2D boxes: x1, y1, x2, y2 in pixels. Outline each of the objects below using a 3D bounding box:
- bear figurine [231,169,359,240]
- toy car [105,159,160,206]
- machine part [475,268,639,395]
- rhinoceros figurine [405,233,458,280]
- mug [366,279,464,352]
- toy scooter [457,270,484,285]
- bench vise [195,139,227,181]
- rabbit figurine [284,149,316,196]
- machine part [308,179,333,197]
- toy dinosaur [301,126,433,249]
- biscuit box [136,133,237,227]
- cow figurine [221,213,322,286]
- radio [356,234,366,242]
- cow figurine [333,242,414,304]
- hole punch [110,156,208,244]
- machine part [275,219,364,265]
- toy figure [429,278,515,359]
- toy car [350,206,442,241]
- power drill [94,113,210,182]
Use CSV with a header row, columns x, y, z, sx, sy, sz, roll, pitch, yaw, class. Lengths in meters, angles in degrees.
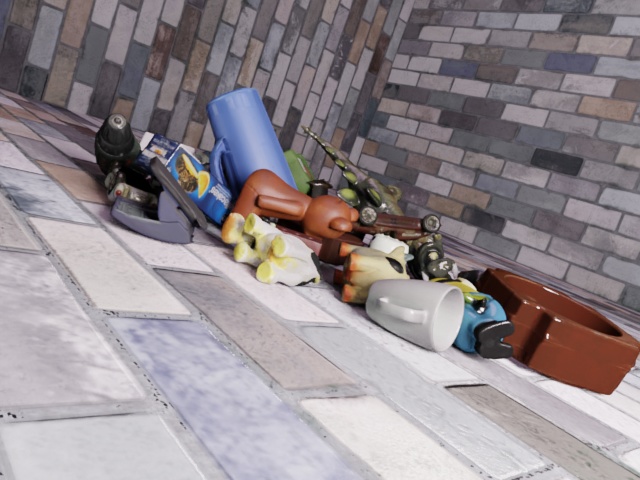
x,y,z,sx,sy,sz,roll,pitch,yaw,class
-0.043,-0.038,0.919,0.196,0.131,0.120,27,23,-1,bear figurine
-0.306,-0.084,0.871,0.073,0.056,0.202,22,7,-28,toy car
0.332,0.128,0.783,0.201,0.087,0.201,22,14,-11,machine part
0.211,0.049,1.046,0.073,0.112,0.190,-11,-7,0,rhinoceros figurine
0.105,0.085,0.657,0.107,0.080,0.109,12,7,40,mug
0.305,0.106,0.962,0.184,0.075,0.135,28,-17,-13,toy scooter
-0.208,-0.169,1.183,0.129,0.223,0.240,55,26,5,bench vise
-0.092,-0.106,1.246,0.159,0.170,0.121,61,12,-1,rabbit figurine
0.002,-0.062,1.173,0.039,0.138,0.084,-6,-8,40,machine part
0.125,-0.077,1.212,0.471,0.105,0.198,49,18,10,toy dinosaur
-0.208,-0.091,0.882,0.063,0.059,0.202,26,-11,29,biscuit box
-0.068,0.010,0.753,0.098,0.068,0.168,20,9,-42,cow figurine
-0.004,-0.059,1.329,0.230,0.073,0.131,24,9,34,radio
0.087,0.048,0.810,0.127,0.085,0.195,13,6,-5,cow figurine
-0.220,-0.041,0.737,0.115,0.092,0.142,50,-6,-20,hole punch
-0.002,-0.003,1.037,0.179,0.056,0.179,20,8,-3,machine part
0.194,0.100,0.733,0.089,0.082,0.180,19,11,-11,toy figure
0.142,-0.027,1.051,0.202,0.053,0.089,7,-16,-20,toy car
-0.309,-0.142,0.985,0.207,0.086,0.232,17,-17,-28,power drill
